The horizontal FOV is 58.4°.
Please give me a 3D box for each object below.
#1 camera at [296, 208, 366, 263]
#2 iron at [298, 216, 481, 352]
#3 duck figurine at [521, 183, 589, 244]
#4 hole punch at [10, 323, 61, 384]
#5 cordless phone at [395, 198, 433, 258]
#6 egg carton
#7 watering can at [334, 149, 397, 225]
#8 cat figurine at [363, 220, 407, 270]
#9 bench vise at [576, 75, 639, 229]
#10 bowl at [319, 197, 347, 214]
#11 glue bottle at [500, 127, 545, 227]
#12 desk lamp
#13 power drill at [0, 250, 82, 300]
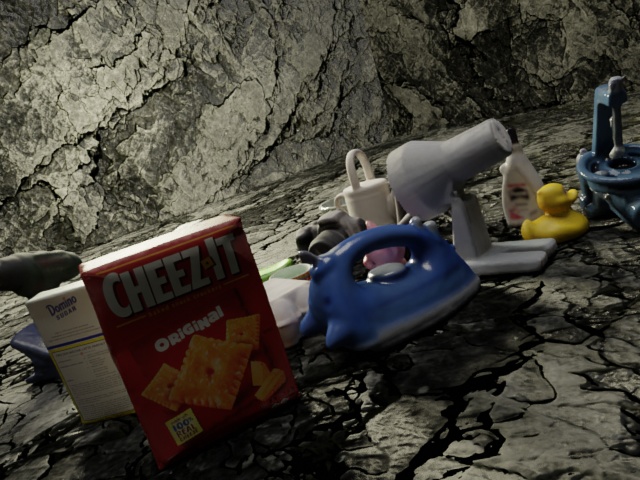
[{"bbox_3d":[0.010,0.004,1.106,0.142,0.101,0.137,-11,13,24],"label":"camera"},{"bbox_3d":[0.092,0.041,0.733,0.259,0.141,0.118,-22,13,-23],"label":"iron"},{"bbox_3d":[0.357,-0.043,0.885,0.104,0.086,0.077,-18,12,-7],"label":"duck figurine"},{"bbox_3d":[-0.439,0.177,0.962,0.101,0.091,0.109,-13,13,19],"label":"hole punch"},{"bbox_3d":[0.143,-0.063,1.022,0.094,0.185,0.148,-11,13,24],"label":"cordless phone"},{"bbox_3d":[-0.061,0.103,0.831,0.107,0.069,0.149,-26,15,-37],"label":"egg carton"},{"bbox_3d":[0.108,-0.103,1.228,0.172,0.194,0.101,-14,13,11],"label":"watering can"},{"bbox_3d":[0.099,0.020,0.871,0.067,0.118,0.128,-15,12,10],"label":"cat figurine"},{"bbox_3d":[0.428,-0.133,0.869,0.121,0.220,0.207,-20,13,-12],"label":"bench vise"},{"bbox_3d":[0.085,-0.072,1.406,0.167,0.075,0.167,-16,12,4],"label":"bowl"},{"bbox_3d":[0.344,-0.109,0.988,0.077,0.173,0.037,-5,17,44],"label":"glue bottle"},{"bbox_3d":[0.217,-0.060,0.842,0.202,0.214,0.118,-8,15,36],"label":"desk lamp"},{"bbox_3d":[-0.509,0.116,1.046,0.075,0.208,0.230,-13,13,18],"label":"power drill"}]
